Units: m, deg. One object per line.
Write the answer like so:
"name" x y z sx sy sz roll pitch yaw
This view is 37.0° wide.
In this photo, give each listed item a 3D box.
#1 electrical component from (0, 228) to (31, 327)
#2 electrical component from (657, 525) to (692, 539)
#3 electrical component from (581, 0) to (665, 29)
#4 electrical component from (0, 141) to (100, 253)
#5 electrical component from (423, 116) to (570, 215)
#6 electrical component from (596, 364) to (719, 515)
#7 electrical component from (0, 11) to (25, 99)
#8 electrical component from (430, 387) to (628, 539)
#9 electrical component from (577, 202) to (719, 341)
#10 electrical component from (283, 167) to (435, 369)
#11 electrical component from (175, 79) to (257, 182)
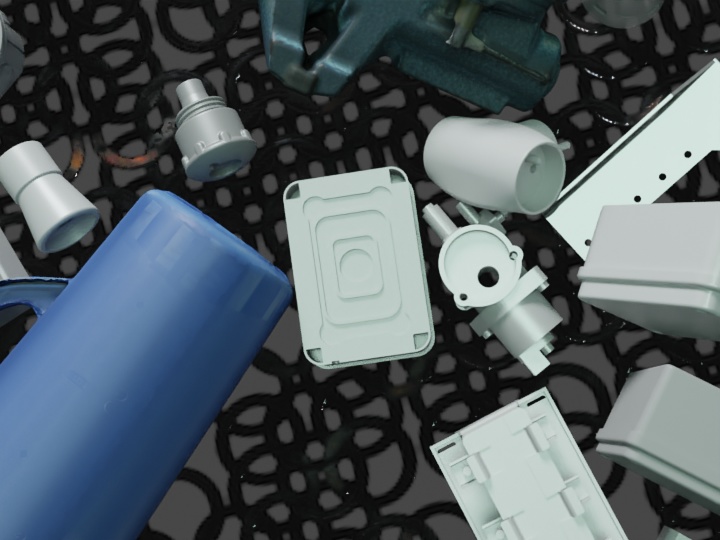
"electrical component" -0.279 0.001 0.676 0.109 0.056 0.108 -32 83 1
"electrical component" 0.199 0.193 0.620 0.078 0.058 0.057 29 84 6
"electrical component" 0.166 -0.183 0.664 0.055 0.047 0.055 0 84 4
"electrical component" -0.202 -0.049 0.683 0.044 0.044 0.065 -38 78 0
"electrical component" 0.093 -0.069 0.651 0.079 0.077 0.043 -21 120 -34
"electrical component" 0.198 0.102 0.603 0.109 0.108 0.056 27 84 6
"electrical component" -0.261 -0.142 0.691 0.080 0.051 0.080 0 84 4
"electrical component" 0.104 0.141 0.629 0.079 0.063 0.121 -28 83 1
"electrical component" 0.186 0.003 0.604 0.078 0.113 0.057 22 82 -25
"electrical component" 0.000 0.000 0.654 0.078 0.057 0.113 -8 84 4
"electrical component" -0.096 -0.090 0.678 0.048 0.048 0.062 -26 76 2
